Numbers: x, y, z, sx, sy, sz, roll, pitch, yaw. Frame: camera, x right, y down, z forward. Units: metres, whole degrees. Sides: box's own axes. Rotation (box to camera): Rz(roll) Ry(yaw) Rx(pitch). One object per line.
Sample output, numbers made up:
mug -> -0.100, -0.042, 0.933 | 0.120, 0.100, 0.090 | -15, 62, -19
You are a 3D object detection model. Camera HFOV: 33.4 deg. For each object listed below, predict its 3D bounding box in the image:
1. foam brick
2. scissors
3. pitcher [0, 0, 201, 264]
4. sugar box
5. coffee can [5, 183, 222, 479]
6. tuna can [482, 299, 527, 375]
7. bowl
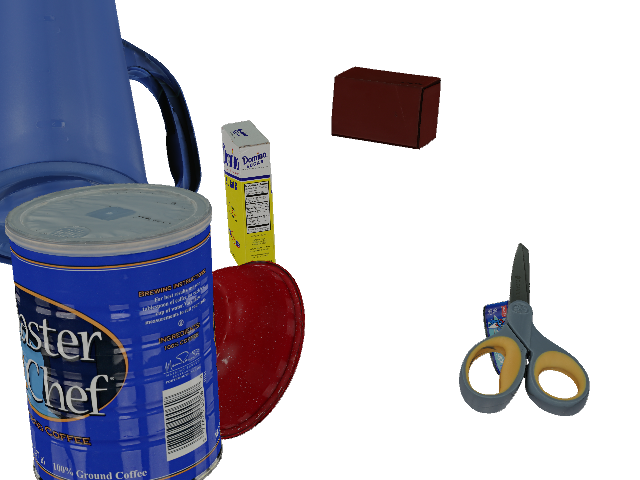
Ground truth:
foam brick -> 0.054, -0.110, 0.877 | 0.078, 0.051, 0.052 | 11, 21, 21
scissors -> 0.162, 0.064, 0.778 | 0.096, 0.016, 0.201 | 17, 36, 20
pitcher -> -0.188, -0.111, 0.774 | 0.145, 0.243, 0.149 | -21, -31, 17
sugar box -> -0.089, -0.050, 1.319 | 0.048, 0.176, 0.093 | -12, 26, -15
coffee can -> -0.105, 0.051, 0.558 | 0.103, 0.140, 0.103 | -1, 19, 0
tuna can -> 0.217, 0.114, 1.251 | 0.034, 0.086, 0.086 | -12, -3, 15
bowl -> -0.089, 0.085, 0.910 | 0.055, 0.162, 0.162 | 26, -18, -40
